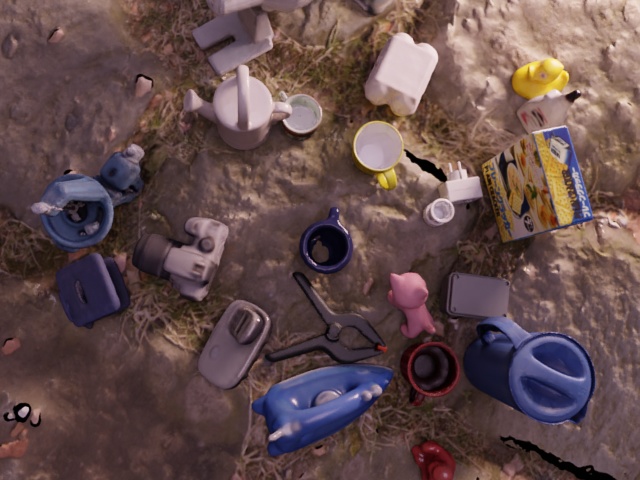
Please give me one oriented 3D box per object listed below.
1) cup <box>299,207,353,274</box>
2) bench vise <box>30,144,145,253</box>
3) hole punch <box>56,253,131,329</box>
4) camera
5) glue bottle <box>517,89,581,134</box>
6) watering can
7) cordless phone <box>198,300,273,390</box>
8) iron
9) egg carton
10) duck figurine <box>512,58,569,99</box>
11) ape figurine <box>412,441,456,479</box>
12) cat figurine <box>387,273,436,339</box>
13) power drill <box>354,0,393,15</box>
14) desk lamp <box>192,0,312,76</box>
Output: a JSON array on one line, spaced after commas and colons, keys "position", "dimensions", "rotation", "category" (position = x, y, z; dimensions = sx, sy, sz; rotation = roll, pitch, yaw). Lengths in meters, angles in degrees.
[{"position": [0.009, 0.004, 1.008], "dimensions": [0.092, 0.095, 0.118], "rotation": [13, 82, -5], "category": "cup"}, {"position": [-0.376, -0.082, 0.910], "dimensions": [0.121, 0.219, 0.207], "rotation": [23, 81, -3], "category": "bench vise"}, {"position": [-0.383, 0.087, 0.955], "dimensions": [0.101, 0.091, 0.109], "rotation": [-23, 86, -8], "category": "hole punch"}, {"position": [-0.240, 0.021, 0.974], "dimensions": [0.137, 0.100, 0.143], "rotation": [19, 82, -4], "category": "camera"}, {"position": [0.424, -0.239, 1.045], "dimensions": [0.037, 0.173, 0.078], "rotation": [-35, 88, -9], "category": "glue bottle"}, {"position": [-0.137, -0.224, 0.967], "dimensions": [0.173, 0.194, 0.101], "rotation": [-21, 86, -8], "category": "watering can"}, {"position": [-0.138, 0.171, 0.926], "dimensions": [0.094, 0.185, 0.148], "rotation": [27, 81, -2], "category": "cordless phone"}, {"position": [0.021, 0.273, 0.954], "dimensions": [0.258, 0.141, 0.119], "rotation": [-21, 86, -8], "category": "iron"}, {"position": [0.152, -0.311, 1.074], "dimensions": [0.107, 0.069, 0.150], "rotation": [24, 81, -3], "category": "egg carton"}, {"position": [0.433, -0.317, 1.099], "dimensions": [0.104, 0.086, 0.077], "rotation": [-1, 83, -6], "category": "duck figurine"}, {"position": [0.202, 0.393, 0.986], "dimensions": [0.076, 0.092, 0.078], "rotation": [15, 82, -4], "category": "ape figurine"}, {"position": [0.165, 0.109, 1.002], "dimensions": [0.067, 0.117, 0.128], "rotation": [-26, 87, -9], "category": "cat figurine"}, {"position": [0.109, -0.499, 1.021], "dimensions": [0.229, 0.208, 0.076], "rotation": [40, 81, 0], "category": "power drill"}, {"position": [-0.117, -0.403, 0.981], "dimensions": [0.203, 0.213, 0.118], "rotation": [-33, 88, -9], "category": "desk lamp"}]
